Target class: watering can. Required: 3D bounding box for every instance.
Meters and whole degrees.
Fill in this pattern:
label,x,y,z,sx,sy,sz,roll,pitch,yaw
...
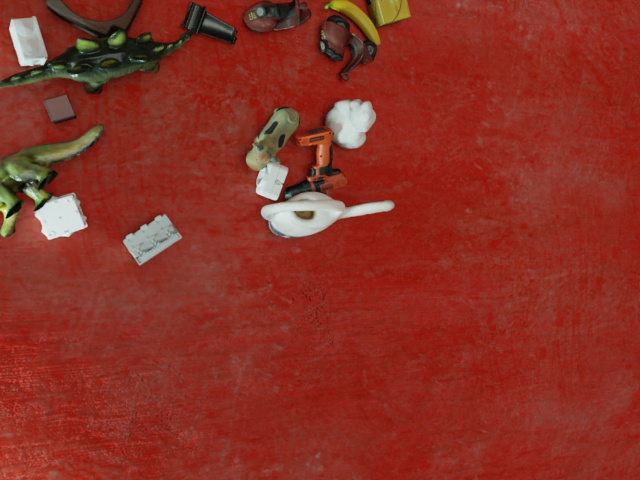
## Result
label,x,y,z,sx,sy,sz,roll,pitch,yaw
watering can,0.004,-0.069,1.372,0.348,0.222,0.105,-1,81,-23

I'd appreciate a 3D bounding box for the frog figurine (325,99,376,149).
label,x,y,z,sx,sy,sz,roll,pitch,yaw
frog figurine,0.087,-0.317,1.407,0.123,0.160,0.136,-19,104,-17

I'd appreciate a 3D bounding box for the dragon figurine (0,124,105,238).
label,x,y,z,sx,sy,sz,roll,pitch,yaw
dragon figurine,-0.697,-0.166,1.123,0.243,0.120,0.415,38,72,0
